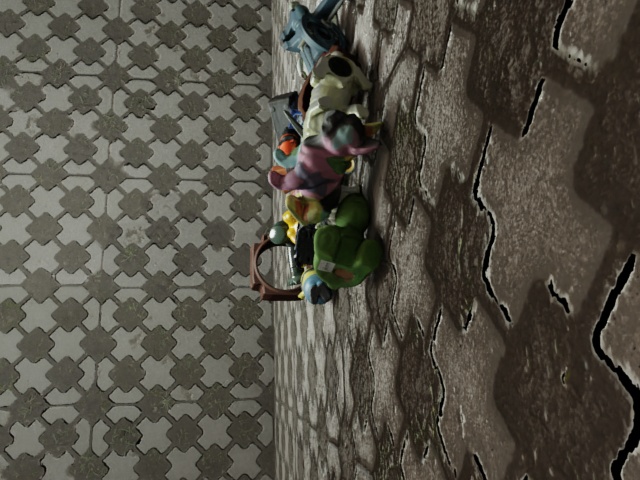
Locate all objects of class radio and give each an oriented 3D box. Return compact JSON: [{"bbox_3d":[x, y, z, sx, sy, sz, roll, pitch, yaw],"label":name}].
[{"bbox_3d":[-0.083,-0.321,1.613,0.131,0.073,0.229,-62,-41,-66],"label":"radio"}]

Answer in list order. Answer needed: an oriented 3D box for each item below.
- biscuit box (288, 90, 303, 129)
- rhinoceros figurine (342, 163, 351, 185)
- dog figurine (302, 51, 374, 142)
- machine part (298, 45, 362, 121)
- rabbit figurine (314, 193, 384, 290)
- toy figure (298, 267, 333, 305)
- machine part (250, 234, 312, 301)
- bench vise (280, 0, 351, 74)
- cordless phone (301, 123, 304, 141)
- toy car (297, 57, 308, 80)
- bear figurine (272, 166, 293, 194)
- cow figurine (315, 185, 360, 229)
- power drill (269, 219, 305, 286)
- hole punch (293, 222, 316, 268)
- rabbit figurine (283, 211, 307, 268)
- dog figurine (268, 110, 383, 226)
[{"bbox_3d":[-0.040,-0.371,1.518,0.203,0.063,0.059,-74,-8,-58],"label":"biscuit box"},{"bbox_3d":[0.034,-0.178,1.211,0.112,0.073,0.190,-91,5,-65],"label":"rhinoceros figurine"},{"bbox_3d":[0.008,-0.247,1.050,0.190,0.121,0.172,133,152,-57],"label":"dog figurine"},{"bbox_3d":[0.020,-0.323,1.146,0.179,0.056,0.179,-39,40,44],"label":"machine part"},{"bbox_3d":[0.060,0.000,0.996,0.159,0.121,0.170,93,-169,-57],"label":"rabbit figurine"},{"bbox_3d":[-0.007,0.120,1.394,0.180,0.082,0.089,-170,93,-85],"label":"toy figure"},{"bbox_3d":[-0.115,0.084,1.669,0.087,0.201,0.201,121,149,-65],"label":"machine part"},{"bbox_3d":[0.005,-0.501,1.222,0.240,0.129,0.224,-44,46,46],"label":"bench vise"},{"bbox_3d":[-0.019,-0.200,1.311,0.146,0.089,0.184,106,179,-57],"label":"cordless phone"},{"bbox_3d":[-0.014,-0.475,1.376,0.056,0.074,0.202,57,-154,-37],"label":"toy car"},{"bbox_3d":[-0.080,-0.155,1.728,0.120,0.132,0.196,56,-156,-47],"label":"bear figurine"},{"bbox_3d":[0.023,-0.063,1.153,0.167,0.098,0.068,125,145,-65],"label":"cow figurine"},{"bbox_3d":[-0.061,0.028,1.580,0.232,0.086,0.207,-5,-92,-67],"label":"power drill"},{"bbox_3d":[-0.003,-0.004,1.289,0.092,0.116,0.142,-88,5,-50],"label":"hole punch"},{"bbox_3d":[-0.032,-0.005,1.422,0.173,0.122,0.162,-129,36,-74],"label":"rabbit figurine"},{"bbox_3d":[0.025,-0.133,0.968,0.191,0.219,0.108,54,-149,-30],"label":"dog figurine"}]
